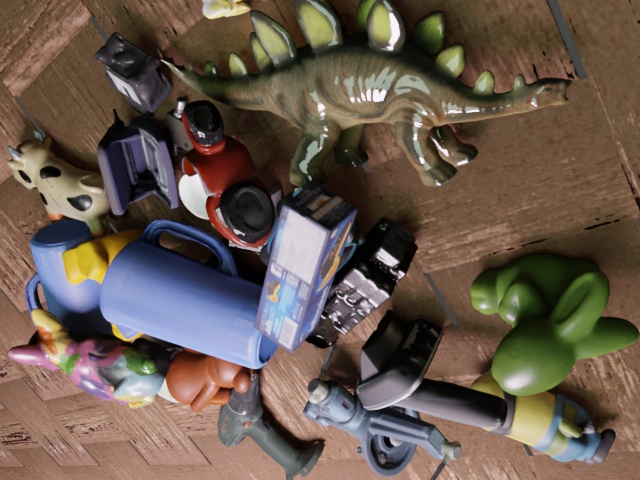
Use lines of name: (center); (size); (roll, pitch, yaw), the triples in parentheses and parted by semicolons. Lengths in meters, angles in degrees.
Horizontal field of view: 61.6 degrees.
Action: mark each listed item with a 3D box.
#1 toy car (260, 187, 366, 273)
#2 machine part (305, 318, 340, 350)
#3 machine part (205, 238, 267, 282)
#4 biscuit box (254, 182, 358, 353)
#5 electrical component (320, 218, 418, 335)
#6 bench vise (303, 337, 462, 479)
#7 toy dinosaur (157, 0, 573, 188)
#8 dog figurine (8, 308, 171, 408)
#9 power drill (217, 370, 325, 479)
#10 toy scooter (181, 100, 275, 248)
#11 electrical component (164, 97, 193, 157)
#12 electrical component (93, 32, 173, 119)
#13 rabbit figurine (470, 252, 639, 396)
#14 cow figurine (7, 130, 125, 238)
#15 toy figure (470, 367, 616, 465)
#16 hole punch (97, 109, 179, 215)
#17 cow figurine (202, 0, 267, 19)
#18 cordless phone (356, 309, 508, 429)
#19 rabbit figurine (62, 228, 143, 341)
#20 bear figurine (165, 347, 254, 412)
toy car: (-0.001, -0.002, 0.684); (0.109, 0.103, 0.161); (44, 136, 14)
machine part: (0.023, 0.106, 0.787); (0.084, 0.039, 0.138); (31, 121, 0)
machine part: (-0.093, 0.069, 0.817); (0.180, 0.056, 0.179); (14, 126, 21)
biscuit box: (-0.020, 0.037, 0.604); (0.059, 0.063, 0.202); (31, 133, 16)
electrical component: (0.062, 0.038, 0.672); (0.058, 0.115, 0.134); (36, 131, -4)
bench vise: (0.094, 0.272, 0.799); (0.241, 0.129, 0.223); (-3, 129, 50)
toy dinosaur: (0.011, -0.162, 0.577); (0.472, 0.105, 0.198); (4, 117, 28)
dog figurine: (-0.378, 0.190, 0.880); (0.219, 0.108, 0.192); (32, 150, -29)
power drill: (-0.097, 0.354, 1.000); (0.207, 0.086, 0.232); (34, 133, -1)
toy scooter: (-0.122, -0.073, 0.658); (0.183, 0.075, 0.135); (65, 157, -6)
electrical component: (-0.182, -0.147, 0.739); (0.063, 0.021, 0.094); (28, 130, 9)
electrical component: (-0.237, -0.207, 0.706); (0.075, 0.048, 0.119); (33, 169, 8)
rabbit figurine: (0.246, 0.098, 0.574); (0.159, 0.170, 0.121); (-27, 106, 40)
cow figurine: (-0.419, -0.094, 0.865); (0.195, 0.085, 0.127); (21, 135, 18)
toy figure: (0.283, 0.232, 0.701); (0.180, 0.089, 0.082); (29, 124, 12)
hole punch: (-0.247, -0.107, 0.755); (0.092, 0.116, 0.142); (-8, 125, -3)
cow figurine: (-0.060, -0.295, 0.544); (0.167, 0.068, 0.098); (-9, 110, 32)
cordless phone: (0.151, 0.168, 0.691); (0.184, 0.146, 0.088); (10, 117, 24)
rabbit figurine: (-0.318, 0.074, 0.878); (0.122, 0.162, 0.173); (-20, 88, 35)
bear figurine: (-0.162, 0.208, 0.891); (0.196, 0.132, 0.120); (-27, 70, 31)
